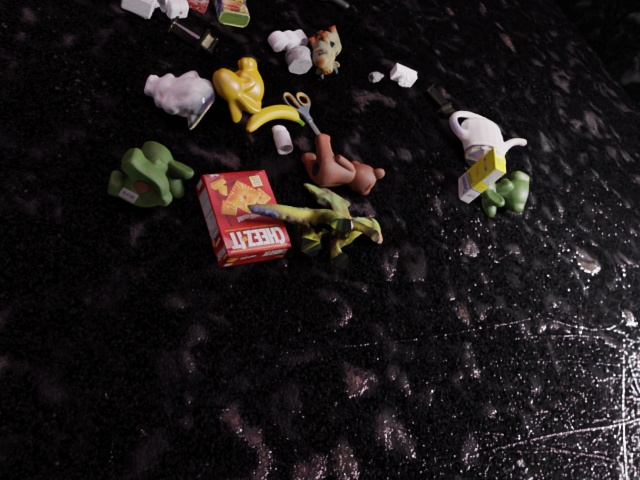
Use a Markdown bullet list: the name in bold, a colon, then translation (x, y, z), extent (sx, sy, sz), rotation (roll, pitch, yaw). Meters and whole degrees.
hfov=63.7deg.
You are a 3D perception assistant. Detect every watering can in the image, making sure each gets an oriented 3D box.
- **watering can**: translation (0.603, -0.338, 1.803), extent (0.346, 0.102, 0.230), rotation (17, 54, -18)

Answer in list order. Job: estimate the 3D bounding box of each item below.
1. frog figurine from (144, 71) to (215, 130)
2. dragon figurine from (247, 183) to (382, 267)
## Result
- **frog figurine**: translation (-0.349, -0.372, 1.289), extent (0.158, 0.122, 0.139), rotation (37, 68, -18)
- **dragon figurine**: translation (0.004, -0.065, 1.287), extent (0.408, 0.120, 0.248), rotation (24, 23, -23)
